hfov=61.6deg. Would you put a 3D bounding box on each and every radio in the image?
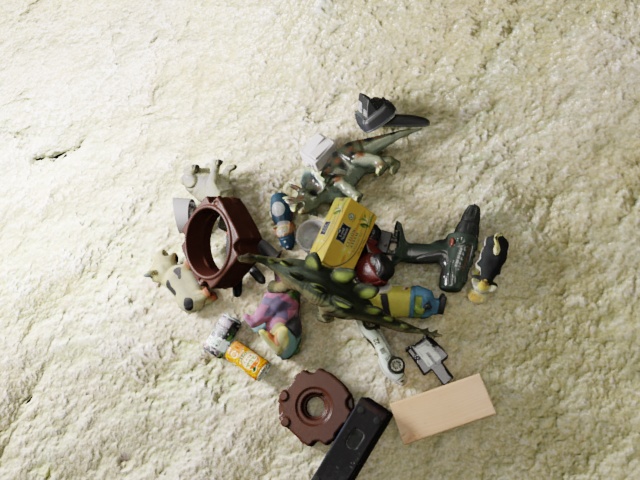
[{"bbox_3d":[0.069,0.457,1.173,0.073,0.131,0.229,29,78,20],"label":"radio"}]

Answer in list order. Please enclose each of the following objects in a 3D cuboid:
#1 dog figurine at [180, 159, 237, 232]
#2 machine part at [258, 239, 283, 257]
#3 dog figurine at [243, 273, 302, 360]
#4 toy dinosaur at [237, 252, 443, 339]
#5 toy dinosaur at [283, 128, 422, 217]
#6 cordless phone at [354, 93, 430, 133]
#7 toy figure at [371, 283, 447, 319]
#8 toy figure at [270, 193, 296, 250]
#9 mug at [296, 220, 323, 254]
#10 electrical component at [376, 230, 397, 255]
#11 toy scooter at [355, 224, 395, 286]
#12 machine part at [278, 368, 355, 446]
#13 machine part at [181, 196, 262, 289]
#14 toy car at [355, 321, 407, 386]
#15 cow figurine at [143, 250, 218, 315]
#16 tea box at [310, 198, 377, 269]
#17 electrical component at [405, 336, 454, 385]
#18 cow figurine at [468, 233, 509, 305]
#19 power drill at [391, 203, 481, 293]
[{"bbox_3d":[-0.296,-0.106,1.459,0.172,0.121,0.190,-11,83,32],"label":"dog figurine"},{"bbox_3d":[-0.167,0.021,1.408,0.139,0.039,0.084,29,111,12],"label":"machine part"},{"bbox_3d":[-0.072,0.160,1.319,0.219,0.108,0.192,-44,69,-10],"label":"dog figurine"},{"bbox_3d":[0.037,0.123,1.196,0.471,0.198,0.105,23,72,-5],"label":"toy dinosaur"},{"bbox_3d":[0.075,-0.185,1.413,0.192,0.131,0.405,37,74,18],"label":"toy dinosaur"},{"bbox_3d":[0.195,-0.338,1.452,0.184,0.147,0.088,2,114,-10],"label":"cordless phone"},{"bbox_3d":[0.208,0.150,1.285,0.180,0.082,0.089,8,71,10],"label":"toy figure"},{"bbox_3d":[-0.099,-0.048,1.423,0.064,0.058,0.154,-29,64,41],"label":"toy figure"},{"bbox_3d":[-0.003,-0.004,1.361,0.081,0.107,0.109,38,79,20],"label":"mug"},{"bbox_3d":[0.159,0.008,1.374,0.094,0.021,0.063,15,75,15],"label":"electrical component"},{"bbox_3d":[0.105,0.054,1.320,0.135,0.075,0.184,-37,43,25],"label":"toy scooter"},{"bbox_3d":[-0.010,0.388,1.253,0.179,0.056,0.179,-3,71,8],"label":"machine part"},{"bbox_3d":[-0.251,0.005,1.337,0.201,0.087,0.201,-47,63,30],"label":"machine part"},{"bbox_3d":[0.143,0.251,1.263,0.056,0.073,0.202,-28,68,-4],"label":"toy car"},{"bbox_3d":[-0.371,0.107,1.403,0.127,0.085,0.195,-36,73,-5],"label":"cow figurine"},{"bbox_3d":[0.054,-0.007,1.282,0.068,0.098,0.169,9,72,56],"label":"tea box"},{"bbox_3d":[0.261,0.279,1.246,0.075,0.047,0.119,-39,69,-5],"label":"electrical component"},{"bbox_3d":[0.401,0.068,1.270,0.068,0.098,0.167,18,75,9],"label":"cow figurine"},{"bbox_3d":[0.282,0.006,1.320,0.207,0.086,0.232,10,76,-2],"label":"power drill"}]
